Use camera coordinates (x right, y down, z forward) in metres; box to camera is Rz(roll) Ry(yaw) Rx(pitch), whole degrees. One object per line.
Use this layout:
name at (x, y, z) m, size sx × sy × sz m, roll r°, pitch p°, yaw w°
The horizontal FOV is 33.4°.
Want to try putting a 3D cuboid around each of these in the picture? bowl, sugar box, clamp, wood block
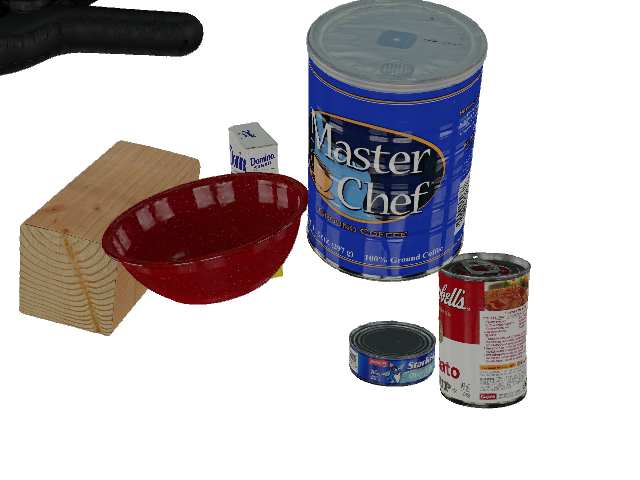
bowl at (-0.082, 0.003, 0.821) m, size 0.162 × 0.055 × 0.162 m, roll -11°, pitch 25°, yaw 5°
sugar box at (-0.081, -0.048, 1.316) m, size 0.048 × 0.176 × 0.093 m, roll -11°, pitch 25°, yaw -15°
clamp at (-0.167, -0.130, 0.614) m, size 0.171 × 0.039 × 0.120 m, roll -10°, pitch 31°, yaw -29°
wood block at (-0.191, -0.009, 0.995) m, size 0.090 × 0.091 × 0.206 m, roll 14°, pitch 28°, yaw 8°

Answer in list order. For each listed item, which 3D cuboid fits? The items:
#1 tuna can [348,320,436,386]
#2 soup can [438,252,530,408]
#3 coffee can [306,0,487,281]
tuna can at (0.070, 0.111, 1.052) m, size 0.086 × 0.034 × 0.086 m, roll 0°, pitch 19°, yaw 0°
soup can at (0.123, 0.066, 0.802) m, size 0.068 × 0.102 × 0.068 m, roll -2°, pitch 15°, yaw 0°
coffee can at (0.043, -0.061, 0.647) m, size 0.103 × 0.140 × 0.103 m, roll 0°, pitch 38°, yaw 0°
